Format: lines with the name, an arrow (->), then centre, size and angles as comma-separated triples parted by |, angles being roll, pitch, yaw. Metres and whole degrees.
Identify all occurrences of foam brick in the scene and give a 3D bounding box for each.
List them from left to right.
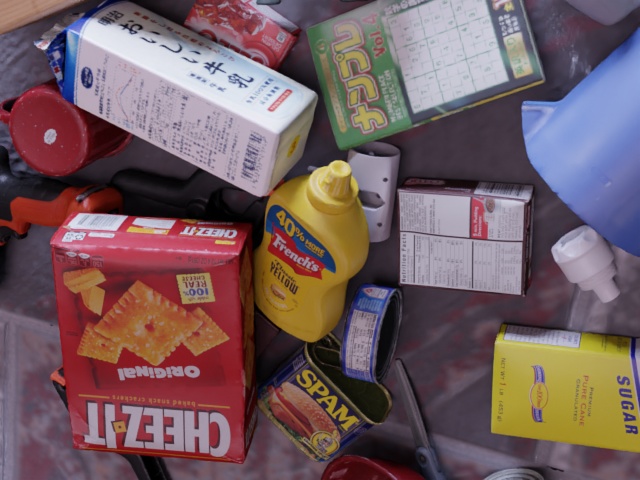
foam brick -> -0.069, 0.083, 0.996 | 0.053, 0.051, 0.078 | 39, 118, 1

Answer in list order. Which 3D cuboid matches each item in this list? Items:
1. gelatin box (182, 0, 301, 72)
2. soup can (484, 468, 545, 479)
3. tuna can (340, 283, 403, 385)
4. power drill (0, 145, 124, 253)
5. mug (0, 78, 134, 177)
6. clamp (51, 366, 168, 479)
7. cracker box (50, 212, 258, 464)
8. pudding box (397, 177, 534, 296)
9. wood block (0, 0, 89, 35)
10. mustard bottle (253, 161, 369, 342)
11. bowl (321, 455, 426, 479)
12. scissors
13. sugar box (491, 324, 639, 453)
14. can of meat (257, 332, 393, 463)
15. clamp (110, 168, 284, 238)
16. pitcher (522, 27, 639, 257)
gelatin box -> -0.071, -0.171, 0.907 | 0.089, 0.030, 0.073 | 36, 119, 3
soup can -> 0.185, 0.269, 0.973 | 0.069, 0.068, 0.102 | -10, 107, 22
tuna can -> 0.045, 0.081, 0.937 | 0.034, 0.086, 0.086 | 11, 114, 16
power drill -> -0.278, -0.005, 1.016 | 0.188, 0.057, 0.184 | 16, 117, 22
mug -> -0.235, -0.109, 0.959 | 0.117, 0.081, 0.093 | 15, 115, 13
clamp -> -0.188, 0.202, 1.092 | 0.210, 0.036, 0.165 | 30, 117, 8
cracker box -> -0.141, 0.088, 0.937 | 0.164, 0.072, 0.214 | 4, 115, 7
pudding box -> 0.122, -0.003, 0.904 | 0.114, 0.039, 0.090 | 6, 113, 19
wood block -> -0.187, -0.251, 0.882 | 0.206, 0.090, 0.091 | -15, 106, 23
mustard bottle -> -0.006, 0.001, 0.897 | 0.096, 0.058, 0.192 | 44, 144, 18
bowl -> 0.072, 0.266, 0.997 | 0.162, 0.055, 0.162 | 26, 126, 42
scissors -> 0.092, 0.216, 1.010 | 0.096, 0.016, 0.202 | -34, 80, 49
sugar box -> 0.238, 0.129, 0.912 | 0.176, 0.048, 0.093 | 5, 112, 18
can of meat -> 0.001, 0.148, 0.996 | 0.102, 0.057, 0.084 | 46, 120, -2
clamp -> -0.113, -0.034, 0.973 | 0.172, 0.039, 0.120 | -27, 104, 27
pitcher -> 0.280, -0.104, 0.762 | 0.149, 0.145, 0.243 | 21, 122, -38
